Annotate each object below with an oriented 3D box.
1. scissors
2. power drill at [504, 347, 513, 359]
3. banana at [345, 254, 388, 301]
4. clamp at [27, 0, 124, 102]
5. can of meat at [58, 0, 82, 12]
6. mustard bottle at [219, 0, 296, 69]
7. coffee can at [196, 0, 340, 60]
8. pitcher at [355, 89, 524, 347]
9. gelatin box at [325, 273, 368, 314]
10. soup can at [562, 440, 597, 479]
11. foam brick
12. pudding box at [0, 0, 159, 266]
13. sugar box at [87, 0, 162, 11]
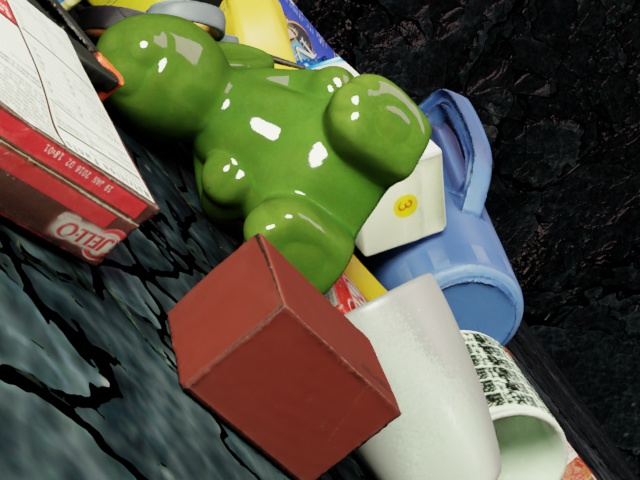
[{"bbox_3d":[-0.056,-0.129,0.685,0.201,0.016,0.096,1,-1,-41],"label":"scissors"},{"bbox_3d":[0.166,0.155,0.923,0.184,0.057,0.188,46,10,-34],"label":"power drill"},{"bbox_3d":[0.000,0.008,0.727,0.197,0.037,0.069,48,5,-15],"label":"banana"},{"bbox_3d":[-0.151,-0.122,0.462,0.171,0.039,0.120,50,12,-51],"label":"clamp"},{"bbox_3d":[-0.139,-0.175,0.567,0.084,0.058,0.102,52,49,-19],"label":"can of meat"},{"bbox_3d":[-0.032,-0.092,0.815,0.096,0.058,0.192,98,-23,-62],"label":"mustard bottle"},{"bbox_3d":[-0.059,-0.194,1.052,0.140,0.103,0.103,46,10,-32],"label":"coffee can"},{"bbox_3d":[0.094,-0.012,0.924,0.243,0.145,0.149,-107,177,-53],"label":"pitcher"},{"bbox_3d":[0.020,0.054,0.656,0.073,0.030,0.089,48,9,-19],"label":"gelatin box"},{"bbox_3d":[0.142,0.153,0.761,0.102,0.068,0.068,54,9,16],"label":"soup can"},{"bbox_3d":[-0.015,0.048,0.419,0.078,0.051,0.053,46,11,-31],"label":"foam brick"},{"bbox_3d":[-0.113,-0.053,0.373,0.090,0.039,0.113,40,16,-55],"label":"pudding box"},{"bbox_3d":[-0.140,-0.182,0.755,0.176,0.048,0.093,49,8,-26],"label":"sugar box"}]
